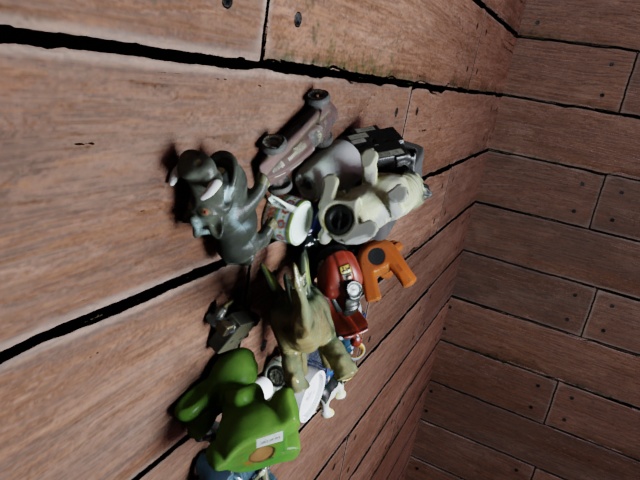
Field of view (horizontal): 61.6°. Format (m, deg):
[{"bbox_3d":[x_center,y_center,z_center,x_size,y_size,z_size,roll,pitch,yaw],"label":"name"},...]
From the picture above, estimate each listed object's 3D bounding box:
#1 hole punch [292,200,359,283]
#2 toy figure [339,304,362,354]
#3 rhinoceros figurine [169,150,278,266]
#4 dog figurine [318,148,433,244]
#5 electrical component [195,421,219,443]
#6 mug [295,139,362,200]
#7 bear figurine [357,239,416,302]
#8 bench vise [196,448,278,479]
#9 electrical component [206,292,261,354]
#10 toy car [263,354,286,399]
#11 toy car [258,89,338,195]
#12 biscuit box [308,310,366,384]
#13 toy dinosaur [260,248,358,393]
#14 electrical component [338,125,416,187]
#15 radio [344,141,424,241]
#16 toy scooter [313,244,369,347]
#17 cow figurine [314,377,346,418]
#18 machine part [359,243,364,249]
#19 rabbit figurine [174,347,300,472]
[{"bbox_3d":[-0.002,-0.003,0.940,0.116,0.092,0.142,-26,148,-19],"label":"hole punch"},{"bbox_3d":[0.063,0.176,1.169,0.058,0.064,0.154,-50,-153,32],"label":"toy figure"},{"bbox_3d":[-0.119,-0.041,0.655,0.112,0.073,0.190,-50,152,-22],"label":"rhinoceros figurine"},{"bbox_3d":[0.090,-0.051,0.878,0.121,0.172,0.190,64,19,15],"label":"dog figurine"},{"bbox_3d":[-0.149,0.301,0.825,0.021,0.063,0.094,-71,159,-4],"label":"electrical component"},{"bbox_3d":[0.012,-0.098,0.889,0.107,0.081,0.109,-34,116,-39],"label":"mug"},{"bbox_3d":[0.136,0.059,1.185,0.195,0.120,0.132,38,28,-79],"label":"bear figurine"},{"bbox_3d":[-0.130,0.441,0.873,0.223,0.129,0.240,-51,136,-81],"label":"bench vise"},{"bbox_3d":[-0.126,0.121,0.783,0.078,0.045,0.102,-50,163,23],"label":"electrical component"},{"bbox_3d":[-0.078,0.293,0.999,0.073,0.056,0.201,-8,112,-59],"label":"toy car"},{"bbox_3d":[-0.028,-0.147,0.806,0.202,0.053,0.089,-55,155,-40],"label":"toy car"},{"bbox_3d":[0.036,0.228,1.205,0.203,0.063,0.059,-45,147,-48],"label":"biscuit box"},{"bbox_3d":[-0.028,0.118,0.791,0.471,0.105,0.198,131,-60,-79],"label":"toy dinosaur"},{"bbox_3d":[0.097,-0.157,0.979,0.134,0.115,0.058,-114,-162,-49],"label":"electrical component"},{"bbox_3d":[0.107,-0.107,1.040,0.229,0.131,0.073,-56,154,-35],"label":"radio"},{"bbox_3d":[0.039,0.102,0.906,0.075,0.135,0.183,-17,143,-18],"label":"toy scooter"},{"bbox_3d":[0.026,0.324,1.251,0.167,0.068,0.098,-45,139,-50],"label":"cow figurine"},{"bbox_3d":[0.091,-0.048,1.136,0.039,0.084,0.138,-99,-156,-63],"label":"machine part"},{"bbox_3d":[-0.118,0.237,0.768,0.159,0.170,0.121,-19,135,-11],"label":"rabbit figurine"}]
